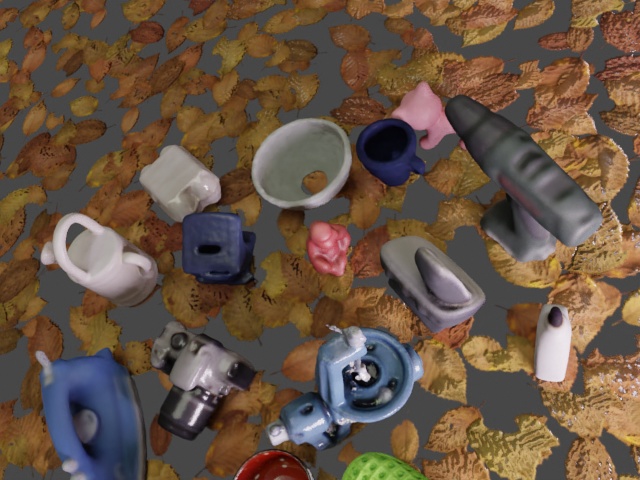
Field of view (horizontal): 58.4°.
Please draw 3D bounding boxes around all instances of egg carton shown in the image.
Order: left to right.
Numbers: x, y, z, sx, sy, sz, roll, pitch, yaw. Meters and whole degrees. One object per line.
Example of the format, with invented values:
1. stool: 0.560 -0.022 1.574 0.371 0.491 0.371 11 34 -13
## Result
1. egg carton: -0.246 -0.099 1.004 0.107 0.069 0.150 -47 60 -8

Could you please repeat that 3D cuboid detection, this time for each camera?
1. camera: -0.189 0.201 0.816 0.142 0.101 0.137 19 72 26

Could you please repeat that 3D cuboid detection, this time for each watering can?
1. watering can: -0.357 0.030 0.904 0.172 0.194 0.101 -19 60 9

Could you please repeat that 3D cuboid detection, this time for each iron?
1. iron: -0.330 0.271 0.805 0.118 0.142 0.257 -31 59 2

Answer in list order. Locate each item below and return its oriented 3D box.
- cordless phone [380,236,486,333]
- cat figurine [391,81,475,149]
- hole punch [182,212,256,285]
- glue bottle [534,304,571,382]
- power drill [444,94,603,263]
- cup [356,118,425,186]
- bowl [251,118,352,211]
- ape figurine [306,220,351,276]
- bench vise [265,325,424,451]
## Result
1. cordless phone: 0.136 0.032 0.740 0.094 0.185 0.147 -43 59 -5
2. cat figurine: 0.178 -0.196 0.880 0.127 0.118 0.067 0 64 19
3. hole punch: -0.163 0.014 0.907 0.108 0.091 0.101 -1 64 19
4. glue bottle: 0.269 0.109 0.663 0.037 0.173 0.078 2 65 20
5. power drill: 0.250 -0.063 0.735 0.075 0.209 0.229 -40 59 -3
6. cup: 0.119 -0.119 0.875 0.117 0.095 0.092 37 80 30
7. bowl: -0.022 -0.111 0.931 0.167 0.075 0.167 -8 62 15
8. ape figurine: 0.008 0.003 0.853 0.078 0.092 0.076 -42 59 -5
9. bench vise: 0.025 0.183 0.682 0.121 0.220 0.207 36 80 30
